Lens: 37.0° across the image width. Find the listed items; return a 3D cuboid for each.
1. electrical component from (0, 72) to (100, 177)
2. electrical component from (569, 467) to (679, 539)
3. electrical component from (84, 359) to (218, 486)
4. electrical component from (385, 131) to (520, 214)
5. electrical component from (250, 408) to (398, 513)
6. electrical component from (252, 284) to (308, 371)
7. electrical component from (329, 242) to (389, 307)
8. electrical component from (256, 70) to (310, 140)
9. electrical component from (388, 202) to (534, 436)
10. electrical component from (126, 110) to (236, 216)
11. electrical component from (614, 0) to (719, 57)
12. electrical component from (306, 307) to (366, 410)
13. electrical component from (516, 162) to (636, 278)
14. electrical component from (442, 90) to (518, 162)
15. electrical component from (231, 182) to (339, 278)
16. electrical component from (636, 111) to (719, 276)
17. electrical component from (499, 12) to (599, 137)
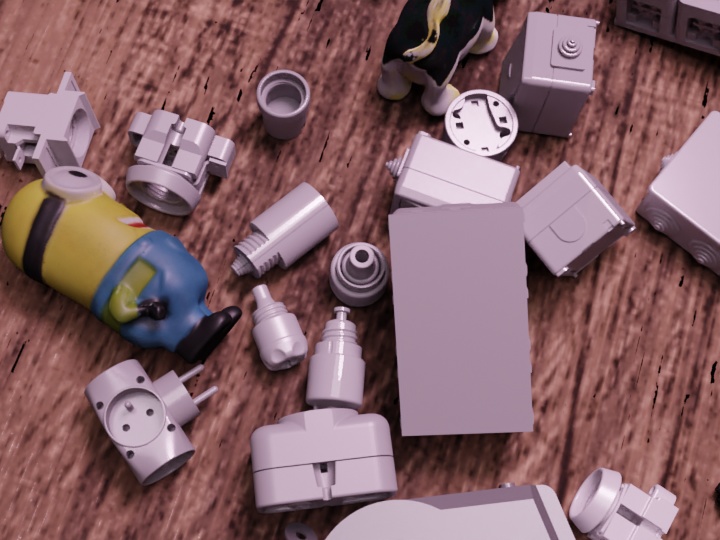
[{"bbox_3d":[-0.236,-0.105,0.804,0.064,0.042,0.081,7,60,7],"label":"electrical component"},{"bbox_3d":[0.179,0.168,0.739,0.055,0.048,0.066,33,74,0],"label":"electrical component"},{"bbox_3d":[-0.138,0.095,0.747,0.079,0.044,0.077,-33,76,-13],"label":"electrical component"},{"bbox_3d":[0.061,-0.054,0.797,0.096,0.061,0.061,20,72,4],"label":"electrical component"},{"bbox_3d":[-0.026,0.130,0.737,0.095,0.053,0.059,-6,72,-5],"label":"electrical component"},{"bbox_3d":[-0.062,0.040,0.775,0.035,0.035,0.061,-21,71,-9],"label":"electrical component"},{"bbox_3d":[0.000,0.000,0.776,0.043,0.062,0.043,1,72,-3],"label":"electrical component"},{"bbox_3d":[-0.058,-0.125,0.823,0.040,0.046,0.040,1,72,-3],"label":"electrical component"},{"bbox_3d":[0.070,0.031,0.737,0.089,0.061,0.150,-3,97,6],"label":"electrical component"},{"bbox_3d":[-0.139,-0.077,0.798,0.078,0.058,0.057,18,69,3],"label":"electrical component"},{"bbox_3d":[0.288,-0.224,0.845,0.150,0.061,0.089,23,72,21],"label":"electrical component"},{"bbox_3d":[-0.016,0.065,0.766,0.040,0.040,0.078,5,71,-1],"label":"electrical component"},{"bbox_3d":[0.155,-0.036,0.783,0.062,0.096,0.061,-41,76,15],"label":"electrical component"},{"bbox_3d":[0.089,-0.102,0.822,0.055,0.047,0.055,1,72,-3],"label":"electrical component"},{"bbox_3d":[-0.060,-0.023,0.791,0.081,0.043,0.043,-39,78,-14],"label":"electrical component"},{"bbox_3d":[0.271,-0.056,0.815,0.100,0.048,0.099,40,74,10],"label":"electrical component"},{"bbox_3d":[0.142,-0.150,0.814,0.061,0.096,0.061,8,71,0],"label":"electrical component"}]
